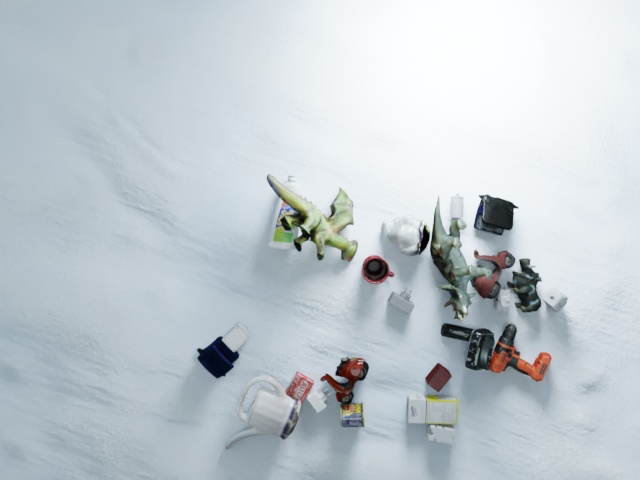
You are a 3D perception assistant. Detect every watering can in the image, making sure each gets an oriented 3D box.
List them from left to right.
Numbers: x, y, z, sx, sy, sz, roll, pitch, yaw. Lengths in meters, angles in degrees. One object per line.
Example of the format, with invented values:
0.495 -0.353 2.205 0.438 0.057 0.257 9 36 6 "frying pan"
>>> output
-0.199 0.635 1.821 0.224 0.105 0.343 23 107 3 "watering can"

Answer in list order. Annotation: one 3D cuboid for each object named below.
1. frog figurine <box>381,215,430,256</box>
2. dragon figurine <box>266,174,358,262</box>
0.290 -0.018 1.761 0.160 0.124 0.136 10 109 35 "frog figurine"
0.005 -0.087 1.729 0.246 0.122 0.406 -35 106 -29 "dragon figurine"
